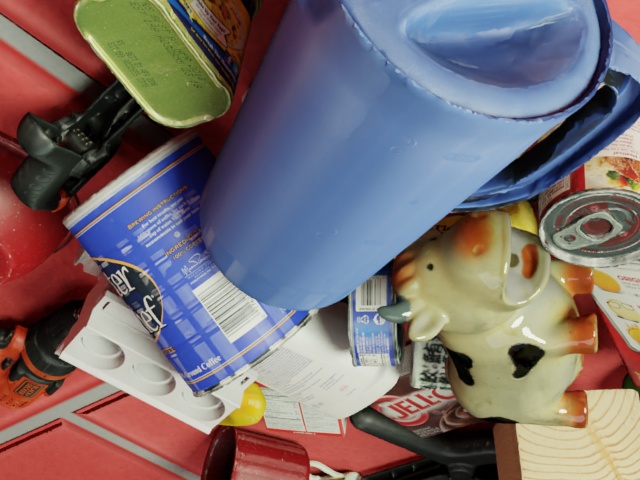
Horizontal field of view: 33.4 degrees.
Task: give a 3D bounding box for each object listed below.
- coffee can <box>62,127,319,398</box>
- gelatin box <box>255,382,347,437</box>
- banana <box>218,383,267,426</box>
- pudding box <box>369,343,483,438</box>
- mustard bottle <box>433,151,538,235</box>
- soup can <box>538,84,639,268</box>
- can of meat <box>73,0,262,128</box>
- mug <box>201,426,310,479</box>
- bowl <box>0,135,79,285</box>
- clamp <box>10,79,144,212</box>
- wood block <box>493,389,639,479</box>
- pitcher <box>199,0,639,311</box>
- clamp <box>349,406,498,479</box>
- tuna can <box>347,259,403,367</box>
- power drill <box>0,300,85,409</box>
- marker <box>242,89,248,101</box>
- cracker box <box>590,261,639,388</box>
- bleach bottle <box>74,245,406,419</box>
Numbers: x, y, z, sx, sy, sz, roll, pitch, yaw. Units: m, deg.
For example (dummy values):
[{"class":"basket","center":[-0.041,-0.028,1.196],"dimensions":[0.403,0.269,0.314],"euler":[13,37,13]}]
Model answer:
[{"class":"coffee can","center":[-0.081,0.014,0.681],"dimensions":[0.103,0.102,0.140],"euler":[-31,98,40]},{"class":"gelatin box","center":[-0.016,0.139,0.944],"dimensions":[0.073,0.030,0.089],"euler":[2,142,10]},{"class":"banana","center":[-0.084,0.138,0.902],"dimensions":[0.069,0.037,0.198],"euler":[10,169,-26]},{"class":"pudding box","center":[0.098,0.121,0.890],"dimensions":[0.090,0.039,0.114],"euler":[34,136,-30]},{"class":"mustard bottle","center":[0.080,-0.043,0.660],"dimensions":[0.096,0.058,0.191],"euler":[-3,142,15]},{"class":"soup can","center":[0.158,-0.045,0.605],"dimensions":[0.068,0.102,0.068],"euler":[5,143,4]},{"class":"can of meat","center":[-0.079,-0.122,0.563],"dimensions":[0.058,0.084,0.102],"euler":[-12,139,25]},{"class":"mug","center":[-0.066,0.228,1.033],"dimensions":[0.081,0.093,0.117],"euler":[17,173,-20]},{"class":"bowl","center":[-0.258,-0.013,0.766],"dimensions":[0.162,0.055,0.162],"euler":[6,143,4]},{"class":"clamp","center":[-0.142,-0.066,0.662],"dimensions":[0.039,0.120,0.172],"euler":[58,155,0]},{"class":"wood block","center":[0.192,0.177,0.842],"dimensions":[0.090,0.091,0.206],"euler":[-4,164,4]},{"class":"pitcher","center":[0.032,-0.053,0.531],"dimensions":[0.149,0.144,0.243],"euler":[52,147,8]},{"class":"clamp","center":[0.127,0.211,1.006],"dimensions":[0.210,0.036,0.165],"euler":[6,143,2]},{"class":"tuna can","center":[0.041,0.048,0.765],"dimensions":[0.034,0.086,0.086],"euler":[-1,143,8]},{"class":"power drill","center":[-0.289,0.073,0.883],"dimensions":[0.187,0.057,0.185],"euler":[26,140,-22]},{"class":"marker","center":[-0.009,-0.112,0.617],"dimensions":[0.020,0.020,0.121],"euler":[25,140,-21]},{"class":"cracker box","center":[0.264,0.040,0.679],"dimensions":[0.164,0.072,0.213],"euler":[17,154,40]},{"class":"bleach bottle","center":[-0.064,0.055,0.815],"dimensions":[0.250,0.068,0.103],"euler":[27,138,-20]}]
